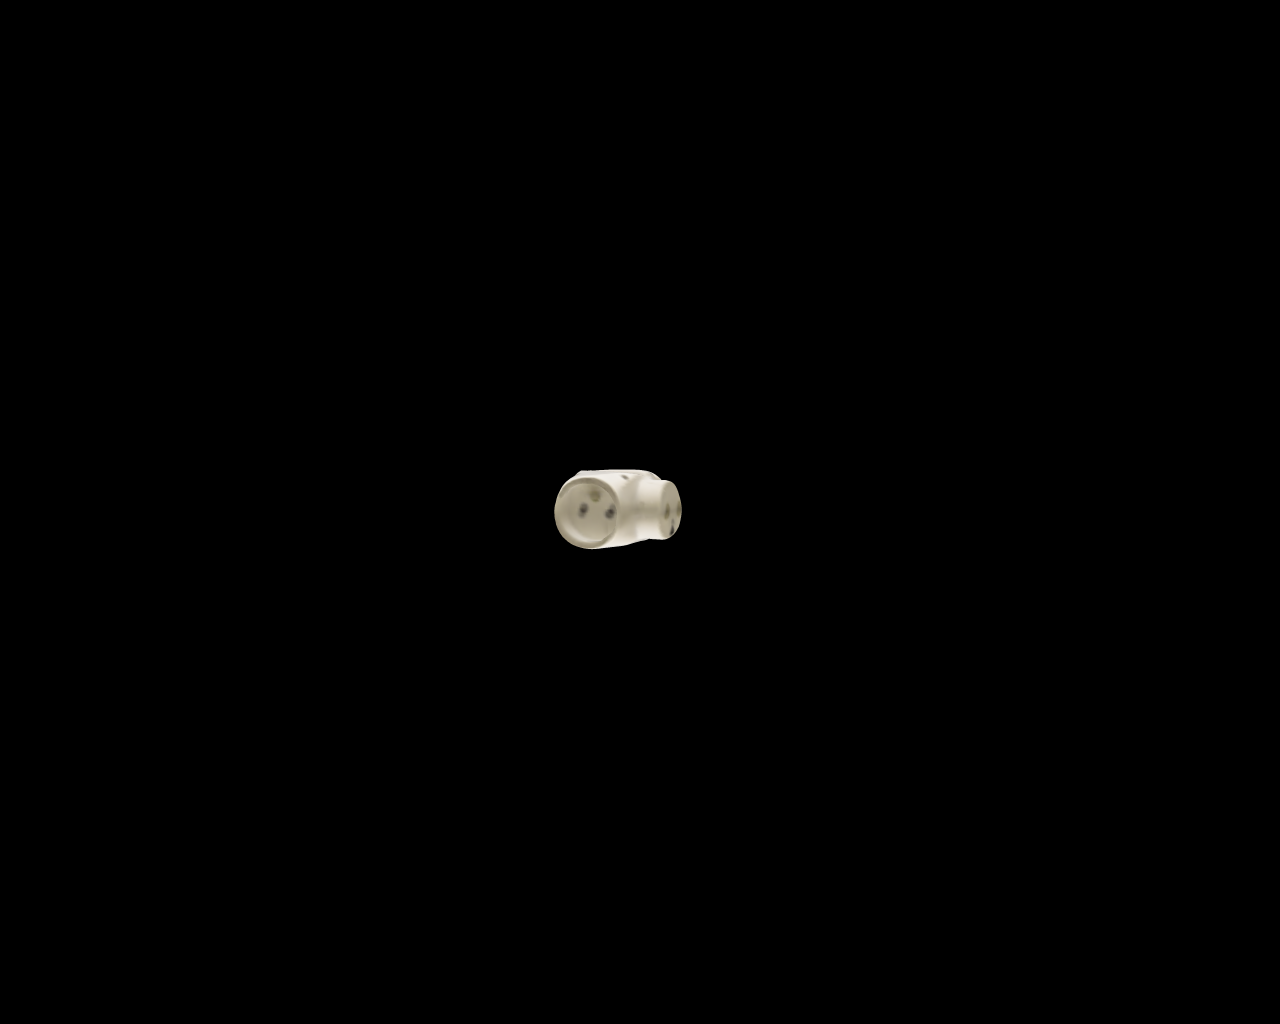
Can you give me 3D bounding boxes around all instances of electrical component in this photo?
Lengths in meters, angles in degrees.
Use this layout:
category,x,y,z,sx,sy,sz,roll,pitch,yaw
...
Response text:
category,x,y,z,sx,sy,sz,roll,pitch,yaw
electrical component,0.001,-0.003,0.650,0.079,0.043,0.077,2,5,24
